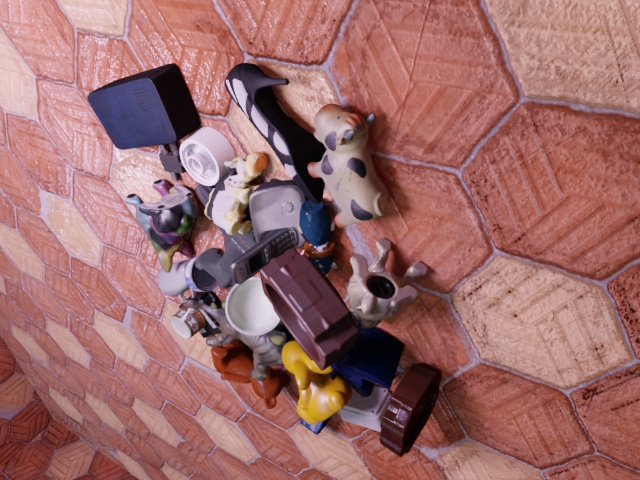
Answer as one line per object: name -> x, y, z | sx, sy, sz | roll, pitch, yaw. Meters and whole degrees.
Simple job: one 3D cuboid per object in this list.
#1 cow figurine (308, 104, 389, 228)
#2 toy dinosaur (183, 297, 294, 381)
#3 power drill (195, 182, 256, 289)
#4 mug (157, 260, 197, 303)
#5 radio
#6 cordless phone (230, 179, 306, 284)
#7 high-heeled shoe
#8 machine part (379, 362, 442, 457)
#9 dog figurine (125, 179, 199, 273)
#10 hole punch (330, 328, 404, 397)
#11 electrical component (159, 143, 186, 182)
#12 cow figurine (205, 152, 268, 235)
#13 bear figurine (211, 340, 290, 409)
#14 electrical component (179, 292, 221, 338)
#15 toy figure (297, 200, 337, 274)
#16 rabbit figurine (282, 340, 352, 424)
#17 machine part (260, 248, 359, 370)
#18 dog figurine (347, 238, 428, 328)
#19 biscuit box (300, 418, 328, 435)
cow figurine -> 0.047, -0.118, 0.835 | 0.127, 0.085, 0.194 | -6, 117, 49
toy dinosaur -> -0.112, 0.240, 1.254 | 0.472, 0.105, 0.198 | 27, 134, 3
power drill -> -0.198, 0.001, 1.150 | 0.232, 0.086, 0.207 | 41, 132, 0
mug -> -0.340, 0.100, 1.333 | 0.107, 0.081, 0.109 | -28, 81, 41
radio -> -0.346, -0.254, 1.055 | 0.230, 0.073, 0.131 | 3, 126, 40
cordless phone -> -0.105, -0.017, 0.968 | 0.089, 0.184, 0.146 | 22, 135, 31
high-heeled shoe -> -0.079, -0.172, 0.900 | 0.145, 0.086, 0.248 | 9, 125, 40
machine part -> 0.174, 0.323, 1.038 | 0.056, 0.179, 0.179 | 23, 135, 26
dog figurine -> -0.333, -0.019, 1.214 | 0.192, 0.108, 0.218 | 21, 139, 33
hole punch -> 0.094, 0.231, 1.058 | 0.115, 0.142, 0.092 | 40, 141, -14
electrical component -> -0.307, -0.164, 1.135 | 0.063, 0.021, 0.093 | 12, 129, 32
cow figurine -> -0.158, -0.099, 1.013 | 0.098, 0.068, 0.167 | 31, 110, 23
bear figurine -> -0.173, 0.325, 1.363 | 0.196, 0.120, 0.131 | 27, 133, 17
electrical component -> -0.302, 0.193, 1.404 | 0.134, 0.058, 0.114 | -20, 107, 47
toy figure -> -0.001, -0.002, 0.992 | 0.064, 0.058, 0.154 | 17, 136, 30
rabbit figurine -> -0.022, 0.285, 1.116 | 0.173, 0.122, 0.162 | 54, 169, 12
machine part -> -0.020, 0.126, 0.982 | 0.201, 0.087, 0.201 | 51, 162, 18
dog figurine -> 0.086, 0.117, 0.940 | 0.121, 0.172, 0.190 | 42, 134, 20
biscuit box -> 0.005, 0.405, 1.326 | 0.059, 0.063, 0.202 | 32, 138, 16
